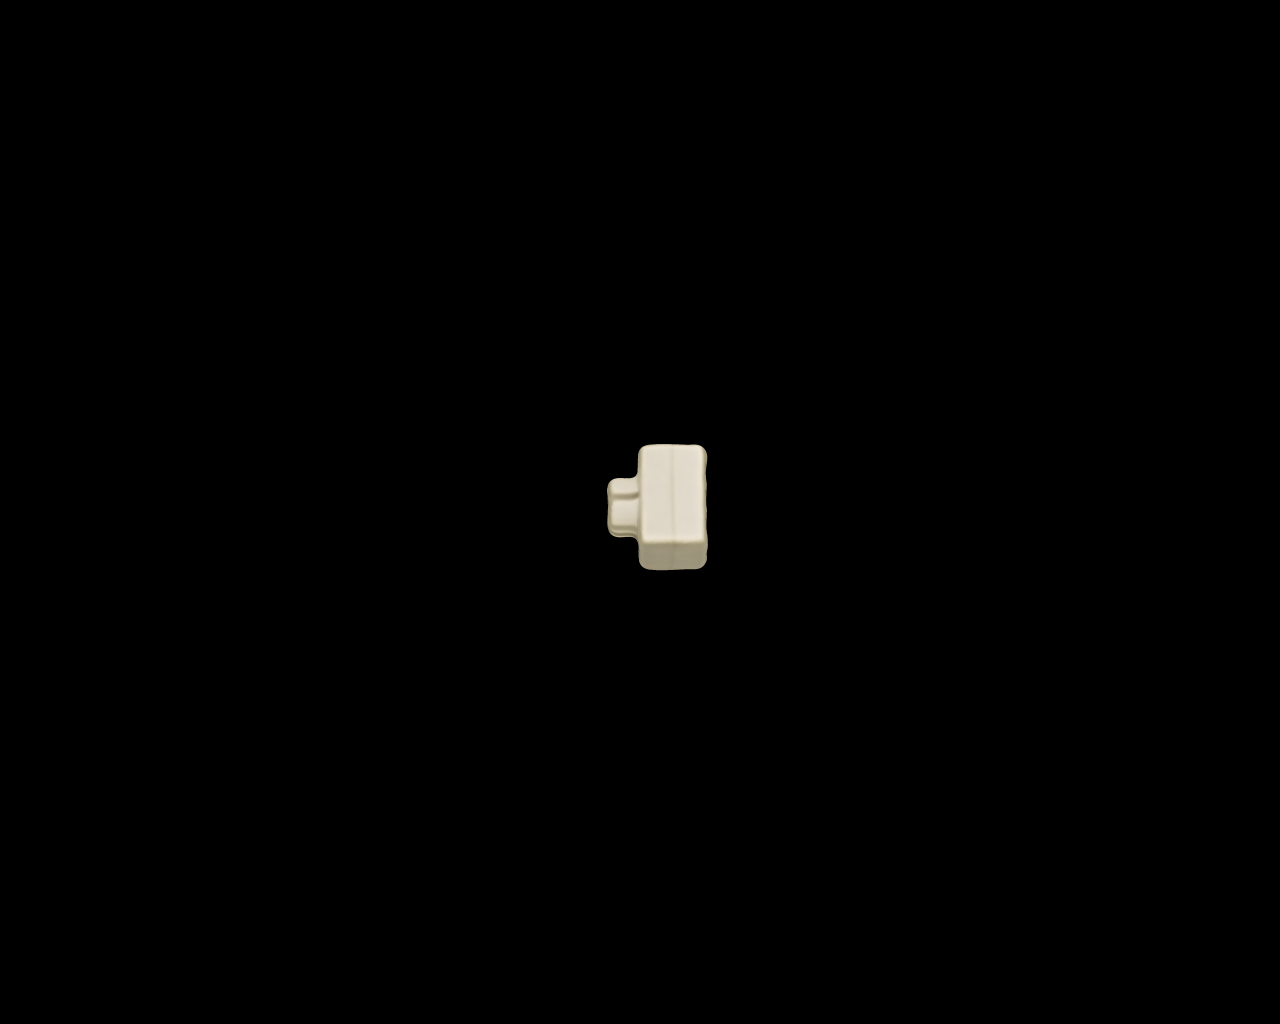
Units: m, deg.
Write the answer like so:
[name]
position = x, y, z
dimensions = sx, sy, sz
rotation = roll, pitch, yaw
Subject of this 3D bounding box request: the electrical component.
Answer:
[electrical component]
position = 0.001, -0.003, 0.650
dimensions = 0.077, 0.066, 0.047
rotation = 0, -24, 0
